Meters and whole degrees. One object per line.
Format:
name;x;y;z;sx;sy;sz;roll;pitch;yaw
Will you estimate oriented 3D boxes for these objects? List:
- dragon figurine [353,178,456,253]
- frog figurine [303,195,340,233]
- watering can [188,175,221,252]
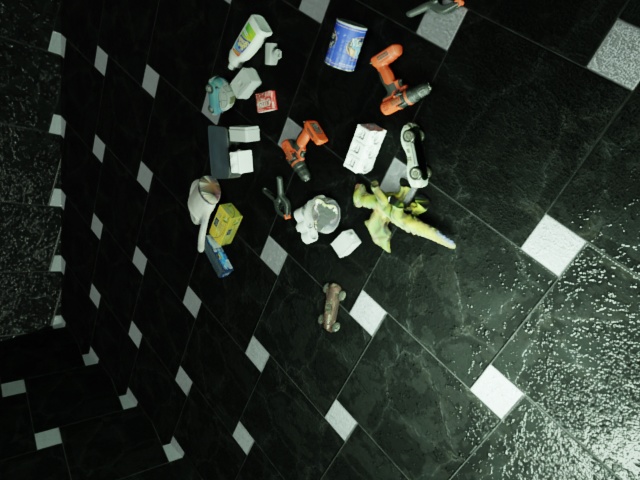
dragon figurine;0.244;-0.057;1.673;0.416;0.123;0.237;51;146;24
frog figurine;0.006;-0.094;1.876;0.160;0.123;0.137;-164;54;-77
watering can;-0.518;-0.139;2.295;0.220;0.104;0.355;-45;51;41
